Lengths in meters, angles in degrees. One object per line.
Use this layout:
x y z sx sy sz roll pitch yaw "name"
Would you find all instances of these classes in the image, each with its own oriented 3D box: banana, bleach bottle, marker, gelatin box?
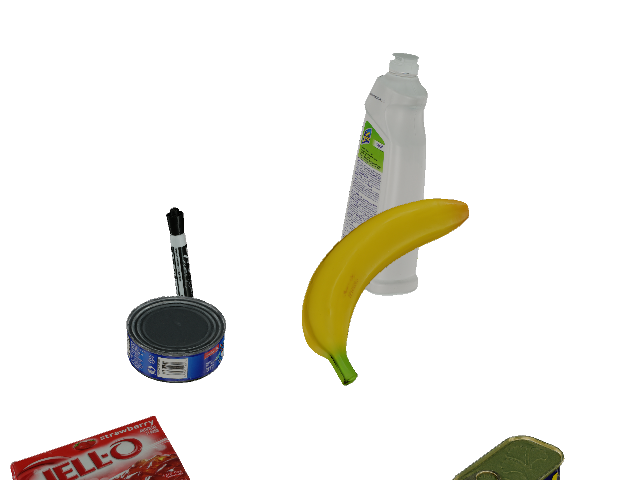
0.040 0.022 0.790 0.069 0.197 0.037 37 -35 3 "banana"
0.077 -0.074 1.155 0.068 0.251 0.103 -4 23 -30 "bleach bottle"
-0.155 0.021 1.180 0.020 0.121 0.020 -4 23 1 "marker"
-0.122 0.140 0.599 0.089 0.030 0.073 -15 28 -20 "gelatin box"

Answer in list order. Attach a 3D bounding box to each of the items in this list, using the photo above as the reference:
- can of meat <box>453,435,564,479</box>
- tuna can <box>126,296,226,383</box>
0.159 0.227 0.896 0.101 0.084 0.058 -24 28 -38 "can of meat"
-0.126 0.086 0.930 0.086 0.034 0.086 4 31 -3 "tuna can"
